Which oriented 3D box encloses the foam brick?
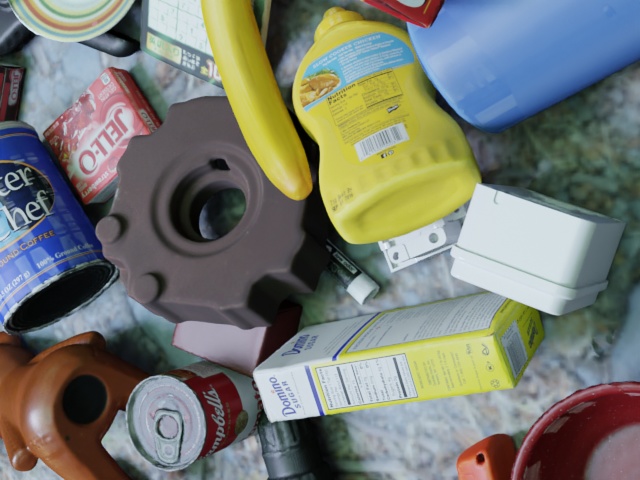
[{"bbox_3d":[-0.062,0.064,0.800,0.078,0.052,0.051,18,102,26],"label":"foam brick"}]

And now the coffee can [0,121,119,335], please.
[{"bbox_3d":[-0.240,-0.010,0.857,0.103,0.102,0.140,-40,76,24],"label":"coffee can"}]

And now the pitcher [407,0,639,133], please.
[{"bbox_3d":[0.167,-0.174,0.623,0.243,0.144,0.149,-31,66,28],"label":"pitcher"}]

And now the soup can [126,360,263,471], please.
[{"bbox_3d":[-0.086,0.125,0.788,0.069,0.102,0.068,2,94,27],"label":"soup can"}]

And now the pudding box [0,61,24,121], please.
[{"bbox_3d":[-0.314,-0.118,0.924,0.114,0.039,0.090,17,100,23],"label":"pudding box"}]

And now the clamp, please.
[{"bbox_3d":[-0.243,-0.199,0.881,0.210,0.036,0.164,-21,84,23],"label":"clamp"}]

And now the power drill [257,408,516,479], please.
[{"bbox_3d":[0.050,0.188,0.750,0.188,0.057,0.184,-17,90,30],"label":"power drill"}]

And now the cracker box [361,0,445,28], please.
[{"bbox_3d":[0.050,-0.228,0.640,0.072,0.214,0.164,21,106,-17],"label":"cracker box"}]

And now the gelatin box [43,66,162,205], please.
[{"bbox_3d":[-0.172,-0.083,0.857,0.089,0.030,0.073,-38,77,24],"label":"gelatin box"}]

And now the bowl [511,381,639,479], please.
[{"bbox_3d":[0.204,0.164,0.669,0.162,0.055,0.162,2,95,27],"label":"bowl"}]

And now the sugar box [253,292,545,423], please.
[{"bbox_3d":[0.053,0.077,0.718,0.176,0.093,0.048,-16,99,28],"label":"sugar box"}]

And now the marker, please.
[{"bbox_3d":[-0.005,0.001,0.785,0.121,0.020,0.020,43,111,18],"label":"marker"}]

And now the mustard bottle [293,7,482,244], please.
[{"bbox_3d":[0.032,-0.091,0.707,0.096,0.058,0.192,-25,50,9],"label":"mustard bottle"}]

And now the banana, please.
[{"bbox_3d":[-0.049,-0.114,0.721,0.037,0.069,0.198,-18,83,-5],"label":"banana"}]
